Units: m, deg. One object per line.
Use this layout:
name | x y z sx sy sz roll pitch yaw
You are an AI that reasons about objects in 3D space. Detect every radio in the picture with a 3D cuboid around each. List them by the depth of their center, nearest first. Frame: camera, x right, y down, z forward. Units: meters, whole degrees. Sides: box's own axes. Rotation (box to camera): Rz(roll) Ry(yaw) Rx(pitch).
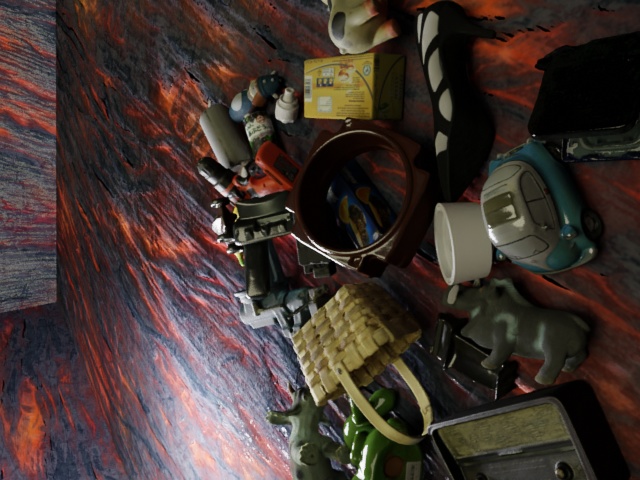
radio | 0.257 0.272 0.689 0.229 0.073 0.131 -41 66 50

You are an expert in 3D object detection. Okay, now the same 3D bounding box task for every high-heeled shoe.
high-heeled shoe | 0.157 -0.184 0.714 0.145 0.086 0.248 36 123 50

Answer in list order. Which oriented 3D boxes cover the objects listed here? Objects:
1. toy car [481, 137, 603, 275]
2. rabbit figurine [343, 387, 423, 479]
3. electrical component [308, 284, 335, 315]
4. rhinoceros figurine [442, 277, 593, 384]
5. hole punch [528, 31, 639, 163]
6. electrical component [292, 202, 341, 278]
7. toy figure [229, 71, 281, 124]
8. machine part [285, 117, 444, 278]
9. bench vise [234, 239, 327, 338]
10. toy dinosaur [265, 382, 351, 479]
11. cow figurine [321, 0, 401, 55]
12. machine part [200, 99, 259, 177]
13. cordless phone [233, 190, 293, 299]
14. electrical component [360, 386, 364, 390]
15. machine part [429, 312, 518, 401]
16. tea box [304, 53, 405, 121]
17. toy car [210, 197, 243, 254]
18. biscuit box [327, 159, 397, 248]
toy car | 0.239 -0.035 0.618 0.109 0.103 0.161 -25 80 52
rabbit figurine | 0.083 0.334 0.904 0.170 0.121 0.159 -172 77 -67
electrical component | 0.015 0.130 0.969 0.045 0.078 0.102 -31 67 53
rhinoceros figurine | 0.238 0.104 0.675 0.191 0.073 0.112 18 114 50
hole punch | 0.293 -0.140 0.550 0.142 0.092 0.115 7 74 55
electrical component | -0.002 -0.003 0.930 0.058 0.115 0.134 -8 93 15
toy figure | -0.132 -0.287 1.087 0.154 0.058 0.064 -27 93 51
machine part | 0.061 -0.062 0.781 0.202 0.087 0.201 29 96 30
bench vise | -0.094 0.079 1.075 0.224 0.129 0.240 -20 87 50
toy dinosaur | 0.000 0.460 1.048 0.192 0.131 0.404 -4 100 65
cow figurine | 0.045 -0.354 0.791 0.127 0.085 0.195 -22 56 33
machine part | -0.200 -0.211 1.177 0.243 0.079 0.079 60 139 24
cordless phone | -0.087 0.012 0.995 0.147 0.088 0.184 -12 68 13
electrical component | 0.059 0.242 0.987 0.063 0.021 0.094 48 134 36
machine part | 0.211 0.162 0.754 0.139 0.039 0.084 35 119 45
tea box | 0.050 -0.239 0.846 0.170 0.068 0.098 20 114 48
toy car | -0.195 -0.026 1.109 0.202 0.053 0.089 98 162 -81
biscuit box | 0.057 -0.066 0.882 0.203 0.063 0.059 57 136 27
